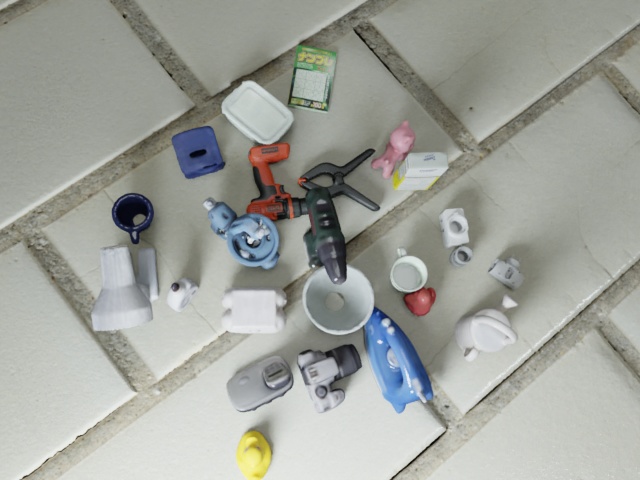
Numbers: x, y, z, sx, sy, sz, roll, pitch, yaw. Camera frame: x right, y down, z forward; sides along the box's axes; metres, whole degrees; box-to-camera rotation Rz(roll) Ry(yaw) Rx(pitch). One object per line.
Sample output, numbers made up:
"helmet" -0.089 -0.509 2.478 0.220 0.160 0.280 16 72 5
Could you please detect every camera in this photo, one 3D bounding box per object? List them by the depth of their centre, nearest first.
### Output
"camera" 0.030 0.302 1.292 0.137 0.100 0.143 -20 80 -11

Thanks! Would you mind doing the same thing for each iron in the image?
"iron" 0.172 0.257 1.298 0.119 0.141 0.258 -23 80 -11

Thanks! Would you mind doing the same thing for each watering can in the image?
"watering can" 0.387 0.200 1.309 0.101 0.194 0.173 16 75 -2

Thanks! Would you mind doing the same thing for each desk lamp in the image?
"desk lamp" -0.418 0.100 1.229 0.118 0.213 0.203 -7 77 -8

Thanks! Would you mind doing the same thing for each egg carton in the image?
"egg carton" -0.151 0.162 1.320 0.150 0.069 0.107 0 77 -7

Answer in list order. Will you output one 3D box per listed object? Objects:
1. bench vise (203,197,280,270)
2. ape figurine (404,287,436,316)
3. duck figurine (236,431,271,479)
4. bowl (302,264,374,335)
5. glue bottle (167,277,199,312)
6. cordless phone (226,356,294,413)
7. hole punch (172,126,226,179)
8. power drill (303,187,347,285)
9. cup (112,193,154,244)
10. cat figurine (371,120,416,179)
"bench vise" -0.183 -0.019 1.281 0.207 0.219 0.121 22 75 -1
"ape figurine" 0.241 0.140 1.359 0.078 0.092 0.076 5 76 -5
"duck figurine" -0.143 0.471 1.239 0.077 0.086 0.104 -5 77 -7
"bowl" 0.041 0.141 1.344 0.167 0.074 0.167 2 77 -6
"glue bottle" -0.308 0.113 1.260 0.037 0.173 0.078 37 76 4
"cordless phone" -0.127 0.311 1.228 0.148 0.185 0.094 -29 81 -12
"hole punch" -0.291 -0.211 1.381 0.109 0.091 0.101 -19 79 -10
"power drill" 0.012 0.005 1.304 0.075 0.208 0.229 -11 78 -9
"cup" -0.423 -0.040 1.323 0.092 0.095 0.118 -8 78 -8
"cat figurine" 0.191 -0.230 1.428 0.067 0.117 0.128 36 76 3
